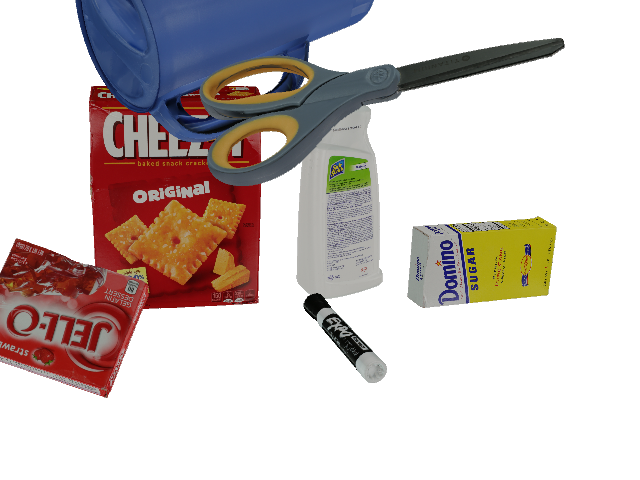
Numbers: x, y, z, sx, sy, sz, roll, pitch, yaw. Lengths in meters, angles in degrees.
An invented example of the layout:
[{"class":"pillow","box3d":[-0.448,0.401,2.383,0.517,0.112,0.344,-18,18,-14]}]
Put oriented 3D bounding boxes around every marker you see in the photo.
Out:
[{"class":"marker","box3d":[0.016,0.072,0.821,0.020,0.020,0.121,0,22,-25]}]

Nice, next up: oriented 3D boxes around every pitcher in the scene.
[{"class":"pitcher","box3d":[-0.069,-0.196,0.904,0.242,0.149,0.145,-25,44,-30]}]

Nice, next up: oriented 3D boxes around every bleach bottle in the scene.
[{"class":"bleach bottle","box3d":[0.026,-0.062,1.193,0.102,0.251,0.068,-14,31,-30]}]

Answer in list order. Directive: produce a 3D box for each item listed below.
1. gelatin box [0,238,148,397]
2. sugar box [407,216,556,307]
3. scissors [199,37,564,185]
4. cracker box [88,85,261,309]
[{"class":"gelatin box","box3d":[-0.161,0.048,0.663,0.089,0.073,0.030,19,-19,-1]},{"class":"sugar box","box3d":[0.194,0.026,1.280,0.176,0.093,0.048,-6,20,-23]},{"class":"scissors","box3d":[0.022,-0.069,0.567,0.202,0.096,0.016,3,-33,23]},{"class":"cracker box","box3d":[-0.141,-0.040,1.048,0.164,0.214,0.072,-1,21,-9]}]
